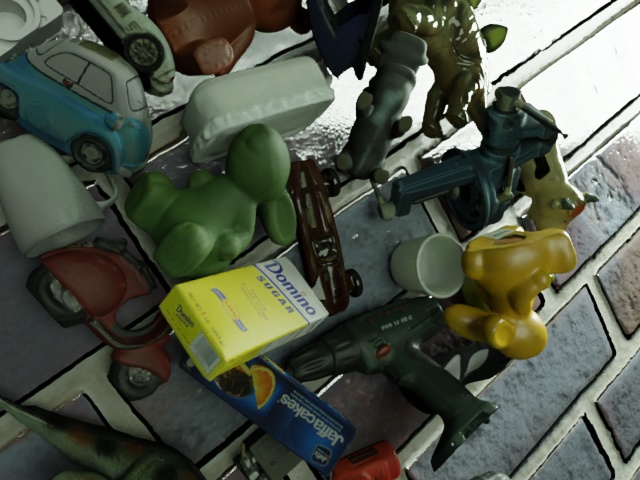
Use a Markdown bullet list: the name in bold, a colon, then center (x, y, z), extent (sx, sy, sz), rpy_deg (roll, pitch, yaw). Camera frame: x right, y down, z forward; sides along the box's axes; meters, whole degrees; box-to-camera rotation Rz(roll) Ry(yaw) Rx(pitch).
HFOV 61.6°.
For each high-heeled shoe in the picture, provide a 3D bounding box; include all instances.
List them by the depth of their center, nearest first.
- **high-heeled shoe**: center (0.210, 0.153, 0.789), extent (0.145, 0.086, 0.249), rpy_deg (29, 54, 7)

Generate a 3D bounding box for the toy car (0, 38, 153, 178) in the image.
- **toy car**: center (-0.227, -0.140, 0.523), extent (0.161, 0.109, 0.103), rpy_deg (33, 105, -15)

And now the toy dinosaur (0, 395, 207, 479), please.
- **toy dinosaur**: center (-0.167, 0.299, 0.551), extent (0.192, 0.131, 0.404), rpy_deg (-24, 95, -39)

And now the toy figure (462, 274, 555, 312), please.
- **toy figure**: center (0.294, 0.050, 0.814), extent (0.180, 0.082, 0.089), rpy_deg (-22, 96, -29)

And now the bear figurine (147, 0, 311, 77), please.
- **bear figurine**: center (-0.088, -0.260, 0.604), extent (0.196, 0.132, 0.120), rpy_deg (-30, 106, -19)

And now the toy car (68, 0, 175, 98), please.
- **toy car**: center (-0.222, -0.238, 0.560), extent (0.056, 0.073, 0.201), rpy_deg (-45, 107, -21)

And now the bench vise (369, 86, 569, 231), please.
- **bench vise**: center (0.190, -0.089, 0.717), extent (0.241, 0.223, 0.129), rpy_deg (-19, 61, -9)

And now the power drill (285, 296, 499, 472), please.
- **power drill**: center (0.099, 0.176, 0.666), extent (0.232, 0.207, 0.085), rpy_deg (-25, 143, -32)

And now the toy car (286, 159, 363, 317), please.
- **toy car**: center (-0.001, -0.002, 0.679), extent (0.089, 0.053, 0.202), rpy_deg (-13, 95, -24)

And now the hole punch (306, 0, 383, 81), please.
- **hole punch**: center (0.023, -0.262, 0.649), extent (0.092, 0.142, 0.115), rpy_deg (5, 124, -6)

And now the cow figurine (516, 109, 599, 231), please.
- **cow figurine**: center (0.340, -0.101, 0.817), extent (0.085, 0.127, 0.194), rpy_deg (-12, 91, -24)

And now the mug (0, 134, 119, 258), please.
- **mug**: center (-0.264, -0.053, 0.529), extent (0.109, 0.081, 0.107), rpy_deg (-31, 93, -21)

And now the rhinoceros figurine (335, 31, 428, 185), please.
- **rhinoceros figurine**: center (0.080, -0.160, 0.672), extent (0.073, 0.112, 0.190), rpy_deg (21, 114, 2)

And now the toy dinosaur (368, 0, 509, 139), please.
- **toy dinosaur**: center (0.148, -0.311, 0.744), extent (0.198, 0.105, 0.470), rpy_deg (-51, 118, -26)

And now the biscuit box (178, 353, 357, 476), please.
- **biscuit box**: center (-0.057, 0.172, 0.597), extent (0.203, 0.059, 0.063), rpy_deg (37, 82, 0)

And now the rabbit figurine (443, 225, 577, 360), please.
- **rabbit figurine**: center (0.246, 0.080, 0.685), extent (0.162, 0.122, 0.173), rpy_deg (-25, 110, -30)

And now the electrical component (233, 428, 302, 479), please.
- **electrical component**: center (-0.057, 0.251, 0.643), extent (0.102, 0.045, 0.078), rpy_deg (-29, 100, -25)

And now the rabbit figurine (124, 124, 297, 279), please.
- **rabbit figurine**: center (-0.088, -0.039, 0.573), extent (0.170, 0.121, 0.159), rpy_deg (-45, 144, 9)

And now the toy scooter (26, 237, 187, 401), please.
- **toy scooter**: center (-0.197, 0.063, 0.562), extent (0.135, 0.075, 0.183), rpy_deg (-43, 110, -23)
